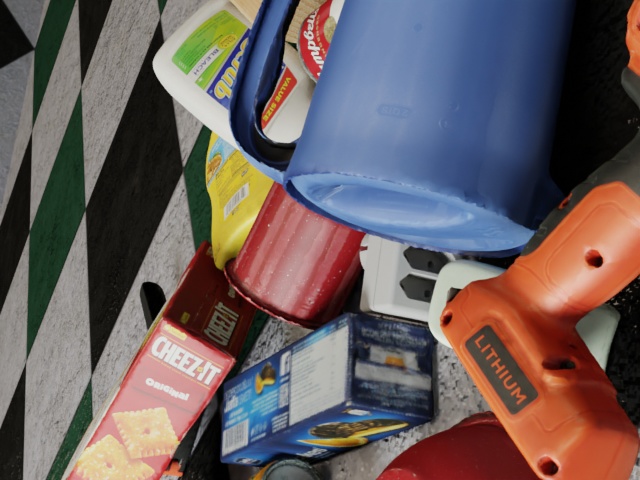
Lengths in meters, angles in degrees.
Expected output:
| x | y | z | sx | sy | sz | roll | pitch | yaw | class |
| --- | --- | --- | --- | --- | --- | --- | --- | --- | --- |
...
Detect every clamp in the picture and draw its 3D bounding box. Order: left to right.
| x | y | z | sx | sy | sz | roll | pitch | yaw | class |
| --- | --- | --- | --- | --- | --- | --- | --- | --- | --- |
| -0.132 | 0.115 | 1.014 | 0.165 | 0.036 | 0.210 | -32 | 53 | 50 | clamp |

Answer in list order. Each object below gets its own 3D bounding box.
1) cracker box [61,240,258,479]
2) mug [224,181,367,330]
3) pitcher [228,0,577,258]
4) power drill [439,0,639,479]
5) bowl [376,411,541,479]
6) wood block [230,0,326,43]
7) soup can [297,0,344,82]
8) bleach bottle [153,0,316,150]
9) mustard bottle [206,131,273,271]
| x | y | z | sx | sy | sz | roll | pitch | yaw | class |
| --- | --- | --- | --- | --- | --- | --- | --- | --- | --- |
| -0.131 | 0.127 | 0.872 | 0.214 | 0.072 | 0.164 | -57 | 7 | 20 | cracker box |
| -0.005 | 0.001 | 0.744 | 0.081 | 0.093 | 0.117 | -63 | -7 | 18 | mug |
| 0.062 | -0.122 | 0.564 | 0.145 | 0.149 | 0.243 | -1 | 72 | 54 | pitcher |
| 0.140 | 0.008 | 0.405 | 0.188 | 0.057 | 0.184 | -54 | 38 | 21 | power drill |
| 0.059 | 0.165 | 0.543 | 0.162 | 0.055 | 0.162 | -42 | 41 | 53 | bowl |
| -0.023 | -0.229 | 0.884 | 0.091 | 0.090 | 0.206 | -69 | 25 | 19 | wood block |
| 0.036 | -0.148 | 0.736 | 0.102 | 0.068 | 0.068 | -24 | 57 | 61 | soup can |
| -0.037 | -0.114 | 0.845 | 0.102 | 0.068 | 0.251 | -44 | 43 | -7 | bleach bottle |
| -0.057 | -0.062 | 0.909 | 0.096 | 0.058 | 0.191 | -45 | 36 | 28 | mustard bottle |
